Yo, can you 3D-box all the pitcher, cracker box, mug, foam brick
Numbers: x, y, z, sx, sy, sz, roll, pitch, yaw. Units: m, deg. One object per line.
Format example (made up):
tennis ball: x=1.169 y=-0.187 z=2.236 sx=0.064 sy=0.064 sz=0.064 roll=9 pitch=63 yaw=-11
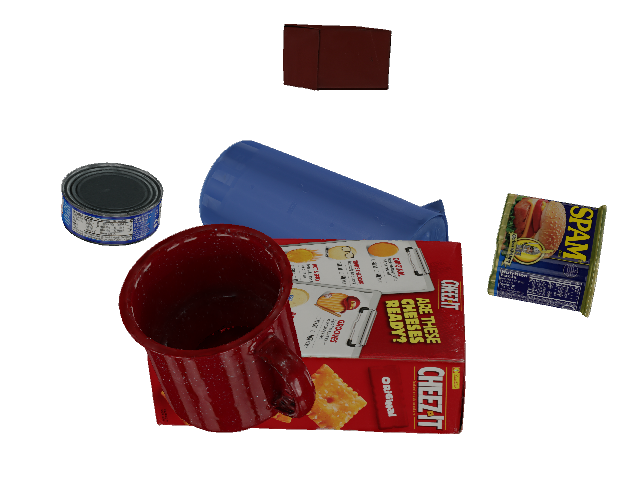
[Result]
pitcher: x=-0.006 y=-0.002 z=1.076 sx=0.243 sy=0.145 sz=0.149 roll=26 pitch=27 yaw=25
cracker box: x=-0.003 y=0.066 z=0.785 sx=0.214 sy=0.072 sz=0.164 roll=1 pitch=29 yaw=6
mug: x=-0.046 y=0.057 z=0.581 sx=0.117 sy=0.081 sz=0.093 roll=29 pitch=58 yaw=33
foam brick: x=0.014 y=-0.154 z=0.899 sx=0.078 sy=0.051 sz=0.053 roll=-6 pitch=17 yaw=-34

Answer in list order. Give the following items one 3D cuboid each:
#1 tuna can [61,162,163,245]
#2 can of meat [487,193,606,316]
tuna can: x=-0.179 y=-0.031 z=0.917 sx=0.086 sy=0.034 sz=0.086 roll=7 pitch=33 yaw=-5
can of meat: x=0.190 y=0.009 z=0.893 sx=0.084 sy=0.057 sz=0.102 roll=10 pitch=43 yaw=13
